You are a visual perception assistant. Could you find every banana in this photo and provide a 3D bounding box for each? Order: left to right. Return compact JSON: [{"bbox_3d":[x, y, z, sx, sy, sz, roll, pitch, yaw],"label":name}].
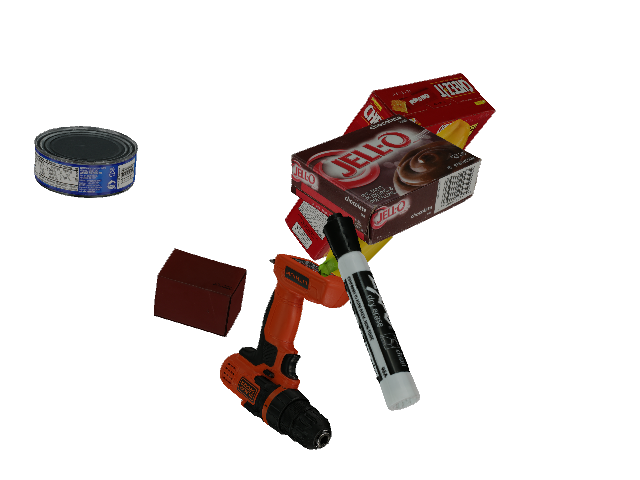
[{"bbox_3d":[0.069,-0.031,0.990,0.037,0.197,0.070,43,-10,-4],"label":"banana"}]

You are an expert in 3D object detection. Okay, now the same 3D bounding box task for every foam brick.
[{"bbox_3d":[-0.119,0.051,1.053,0.078,0.051,0.053,17,34,7],"label":"foam brick"}]

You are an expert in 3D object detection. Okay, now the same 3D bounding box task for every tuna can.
[{"bbox_3d":[-0.199,-0.067,0.907,0.086,0.034,0.086,7,24,-3],"label":"tuna can"}]

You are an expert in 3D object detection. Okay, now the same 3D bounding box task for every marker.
[{"bbox_3d":[0.027,0.037,0.606,0.020,0.121,0.020,-17,-25,-8],"label":"marker"}]

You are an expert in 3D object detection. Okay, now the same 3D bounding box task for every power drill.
[{"bbox_3d":[-0.028,0.122,1.212,0.057,0.188,0.185,15,11,-46],"label":"power drill"}]

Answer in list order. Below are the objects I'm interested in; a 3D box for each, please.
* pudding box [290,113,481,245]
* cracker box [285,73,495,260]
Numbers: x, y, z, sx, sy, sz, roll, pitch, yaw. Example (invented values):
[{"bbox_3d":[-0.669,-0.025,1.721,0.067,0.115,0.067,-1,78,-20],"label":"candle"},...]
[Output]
[{"bbox_3d":[0.048,-0.048,0.790,0.113,0.039,0.090,-23,43,-35],"label":"pudding box"},{"bbox_3d":[0.074,-0.085,1.205,0.163,0.072,0.214,-20,-26,-45],"label":"cracker box"}]
